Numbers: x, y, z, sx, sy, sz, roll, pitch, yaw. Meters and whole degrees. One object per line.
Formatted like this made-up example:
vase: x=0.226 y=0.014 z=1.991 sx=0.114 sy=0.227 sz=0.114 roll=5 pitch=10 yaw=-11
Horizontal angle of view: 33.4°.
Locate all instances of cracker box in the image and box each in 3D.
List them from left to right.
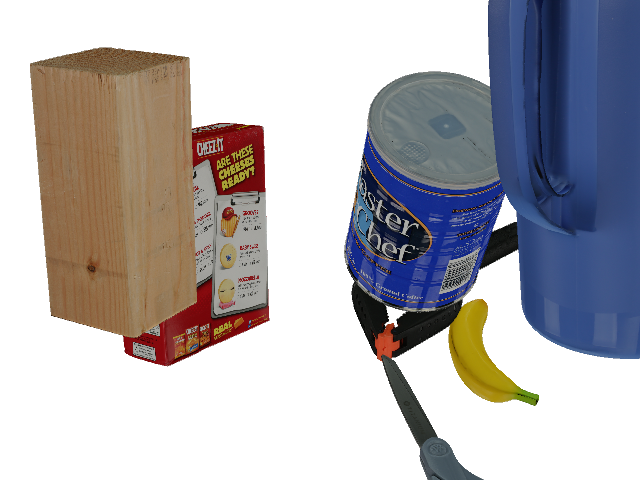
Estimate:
cracker box: x=-0.129 y=-0.001 z=1.077 sx=0.072 sy=0.214 sz=0.163 roll=9 pitch=18 yaw=35

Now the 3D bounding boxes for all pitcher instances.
pitcher: x=0.154 y=-0.061 z=0.558 sx=0.149 sy=0.243 sz=0.145 roll=-3 pitch=23 yaw=1

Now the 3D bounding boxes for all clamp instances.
clamp: x=0.075 y=0.027 z=0.945 sx=0.165 sy=0.036 sz=0.209 roll=14 pitch=38 yaw=21

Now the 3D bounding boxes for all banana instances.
banana: x=0.173 y=0.121 z=1.165 sx=0.069 sy=0.037 sz=0.198 roll=11 pitch=27 yaw=-16

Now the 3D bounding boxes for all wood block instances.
wood block: x=-0.161 y=-0.041 z=0.845 sx=0.091 sy=0.206 sz=0.090 roll=12 pitch=23 yaw=27

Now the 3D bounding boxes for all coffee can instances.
coffee can: x=0.075 y=-0.031 z=0.743 sx=0.102 sy=0.103 sz=0.140 roll=0 pitch=-39 yaw=-7

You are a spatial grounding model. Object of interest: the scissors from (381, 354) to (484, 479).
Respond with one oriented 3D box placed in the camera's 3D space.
scissors: x=0.088 y=0.133 z=0.627 sx=0.096 sy=0.016 sz=0.201 roll=3 pitch=33 yaw=-2
